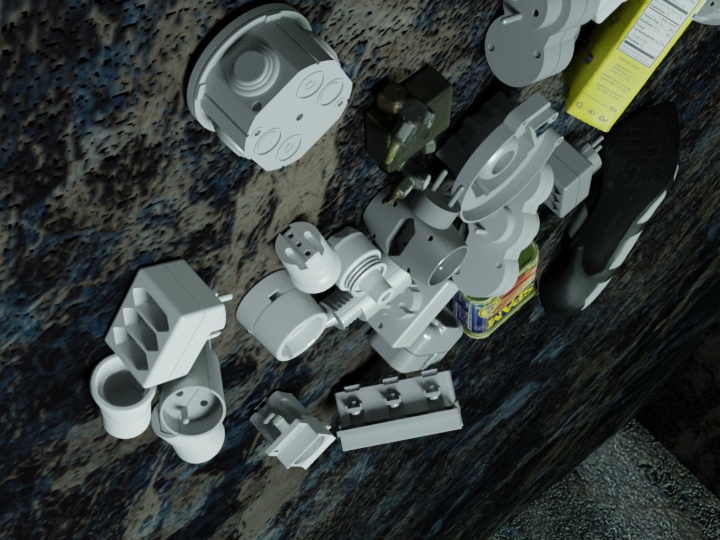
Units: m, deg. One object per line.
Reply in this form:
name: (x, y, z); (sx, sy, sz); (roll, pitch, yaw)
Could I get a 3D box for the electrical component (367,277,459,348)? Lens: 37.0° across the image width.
electrical component: (0.039, 0.026, 0.979); (0.083, 0.047, 0.076); (-51, 158, 16)

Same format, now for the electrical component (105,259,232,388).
electrical component: (-0.114, 0.031, 0.702); (0.077, 0.047, 0.065); (-16, 146, -51)

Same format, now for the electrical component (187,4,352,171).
electrical component: (-0.048, -0.097, 0.576); (0.080, 0.051, 0.080); (-37, 158, -18)

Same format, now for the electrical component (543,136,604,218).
electrical component: (0.209, -0.102, 1.047); (0.077, 0.047, 0.065); (-40, 159, -9)

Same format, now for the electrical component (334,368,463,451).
electrical component: (0.039, 0.141, 1.100); (0.121, 0.063, 0.079); (-12, 174, 6)

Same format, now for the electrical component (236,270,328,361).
electrical component: (-0.058, 0.036, 0.816); (0.055, 0.047, 0.055); (-37, 158, -18)

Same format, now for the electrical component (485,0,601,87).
electrical component: (0.122, -0.183, 0.726); (0.074, 0.052, 0.138); (-26, 153, -39)

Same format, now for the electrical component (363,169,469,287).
electrical component: (0.052, -0.041, 0.831); (0.043, 0.077, 0.079); (-13, 143, -54)

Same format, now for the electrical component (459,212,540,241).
electrical component: (0.141, -0.052, 1.024); (0.077, 0.043, 0.079); (-21, 149, -46)

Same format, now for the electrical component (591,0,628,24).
electrical component: (0.187, -0.220, 0.782); (0.083, 0.047, 0.075); (-44, 159, 0)

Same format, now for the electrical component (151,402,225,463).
electrical component: (-0.138, 0.123, 0.846); (0.044, 0.044, 0.065); (-42, 155, -7)

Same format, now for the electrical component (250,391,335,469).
electrical component: (-0.064, 0.146, 0.992); (0.042, 0.064, 0.081); (-45, 159, 5)

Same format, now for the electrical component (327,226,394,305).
electrical component: (0.000, 0.000, 0.834); (0.043, 0.062, 0.043); (-37, 158, -18)

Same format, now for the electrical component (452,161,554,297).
electrical component: (0.120, -0.041, 0.949); (0.074, 0.052, 0.138); (2, 110, -62)

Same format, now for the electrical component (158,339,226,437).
electrical component: (-0.118, 0.073, 0.746); (0.043, 0.081, 0.043); (-6, 122, -10)

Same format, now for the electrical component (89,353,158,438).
electrical component: (-0.161, 0.089, 0.737); (0.044, 0.044, 0.065); (-34, 162, -25)

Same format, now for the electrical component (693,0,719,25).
electrical component: (0.287, -0.243, 0.881); (0.051, 0.080, 0.080); (-10, 141, -48)

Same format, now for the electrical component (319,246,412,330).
electrical component: (-0.001, 0.020, 0.896); (0.081, 0.043, 0.043); (-39, 159, -14)

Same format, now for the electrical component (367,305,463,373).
electrical component: (0.059, 0.061, 1.071); (0.059, 0.053, 0.095); (-51, 158, 19)

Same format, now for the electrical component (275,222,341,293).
electrical component: (-0.038, -0.010, 0.779); (0.040, 0.040, 0.046); (-42, 153, -6)
